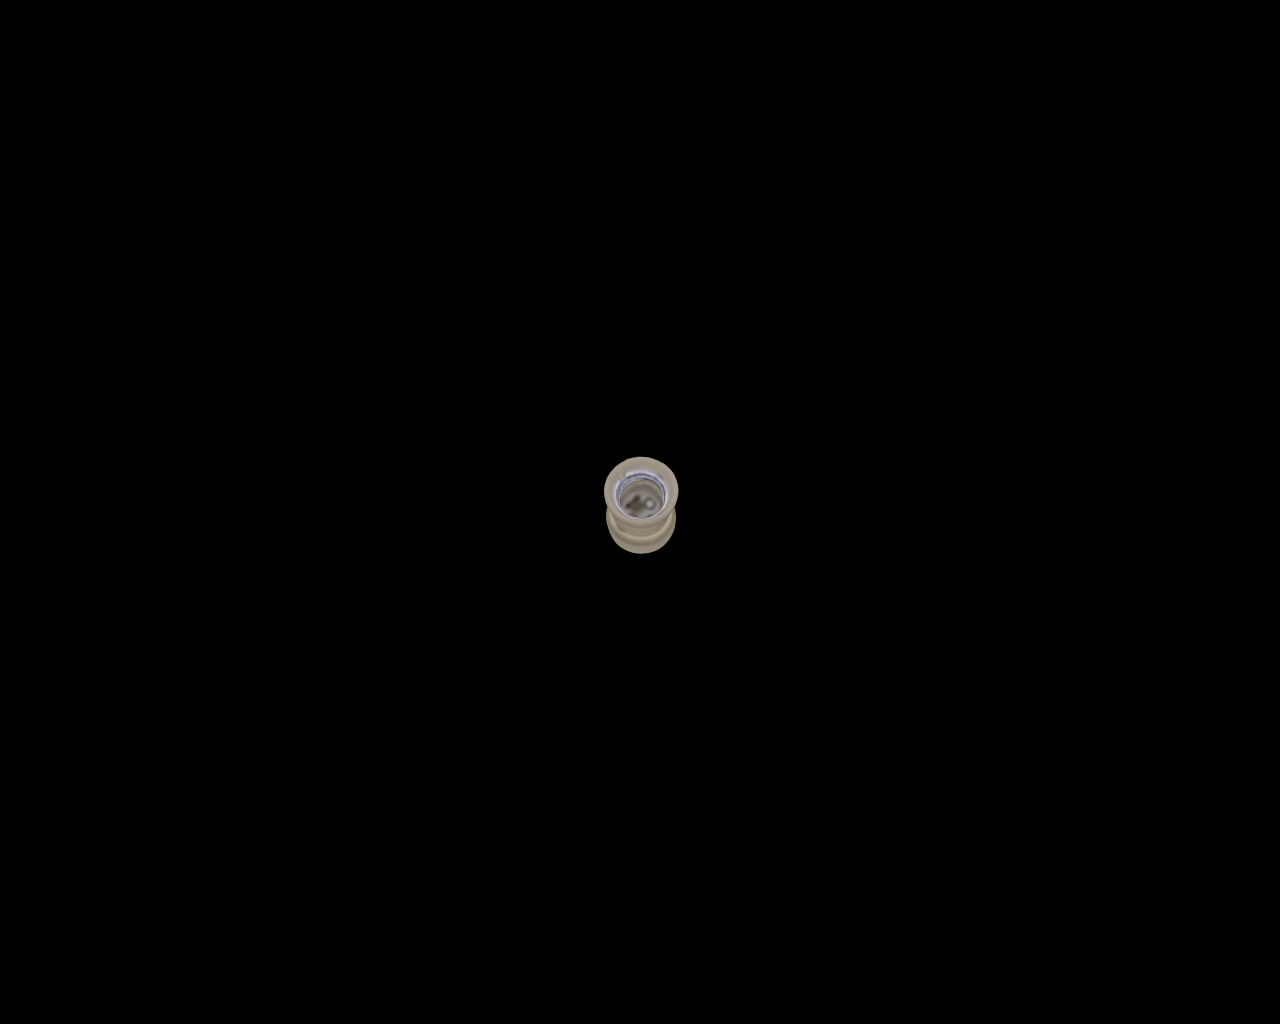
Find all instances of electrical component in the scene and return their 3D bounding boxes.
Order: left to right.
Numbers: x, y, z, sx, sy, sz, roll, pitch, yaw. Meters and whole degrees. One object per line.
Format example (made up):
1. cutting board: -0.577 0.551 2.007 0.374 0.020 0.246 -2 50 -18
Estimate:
1. electrical component: 0.001 -0.003 0.650 0.045 0.045 0.055 0 -24 0
